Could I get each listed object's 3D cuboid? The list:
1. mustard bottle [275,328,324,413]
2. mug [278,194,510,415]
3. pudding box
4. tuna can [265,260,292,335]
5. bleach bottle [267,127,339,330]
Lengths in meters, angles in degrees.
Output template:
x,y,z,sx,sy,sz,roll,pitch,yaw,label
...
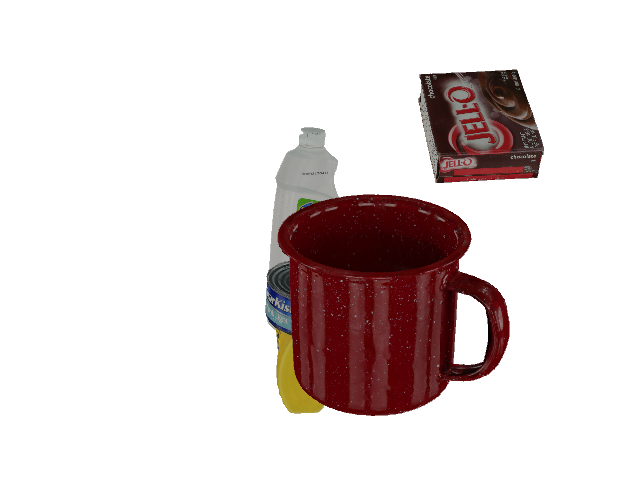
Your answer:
x,y,z,sx,sy,sz,roll,pitch,yaw,label
-0.022,0.089,1.118,0.058,0.096,0.191,-2,27,-5,mustard bottle
0.037,0.035,0.523,0.117,0.081,0.093,13,29,26,mug
0.136,-0.101,0.929,0.090,0.039,0.113,-3,44,-4,pudding box
0.000,0.045,0.821,0.086,0.034,0.086,4,21,-2,tuna can
-0.010,-0.012,1.302,0.102,0.251,0.068,-7,20,-31,bleach bottle
